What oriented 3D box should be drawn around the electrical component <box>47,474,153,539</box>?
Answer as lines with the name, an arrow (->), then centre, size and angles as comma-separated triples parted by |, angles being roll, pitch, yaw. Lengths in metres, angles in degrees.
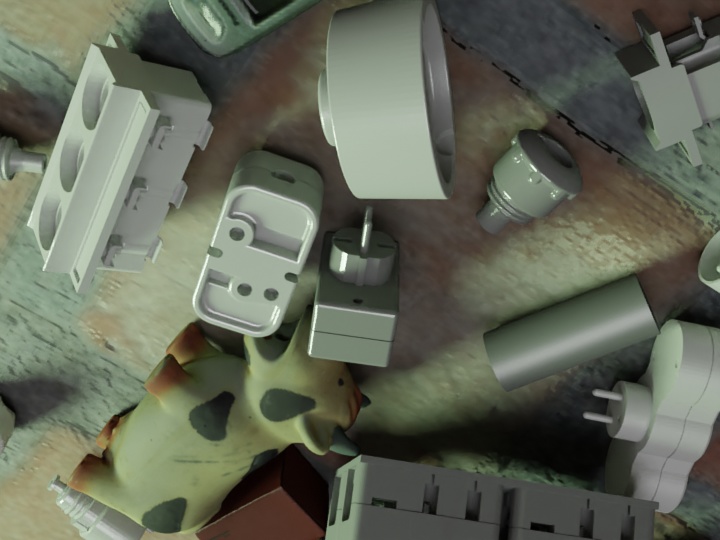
electrical component -> -0.184, 0.169, 0.755 | 0.078, 0.040, 0.040 | 39, 114, -19

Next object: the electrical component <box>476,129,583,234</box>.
electrical component -> 0.093, -0.046, 0.616 | 0.048, 0.048, 0.062 | 34, 123, -16

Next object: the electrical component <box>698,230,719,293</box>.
electrical component -> 0.248, 0.009, 0.641 | 0.081, 0.043, 0.043 | 30, 117, -14

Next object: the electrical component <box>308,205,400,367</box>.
electrical component -> 0.000, 0.000, 0.623 | 0.047, 0.083, 0.075 | 8, 120, -2

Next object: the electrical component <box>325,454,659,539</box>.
electrical component -> 0.078, 0.167, 0.682 | 0.186, 0.060, 0.105 | 10, 162, -7

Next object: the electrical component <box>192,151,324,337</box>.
electrical component -> -0.059, -0.018, 0.629 | 0.054, 0.059, 0.095 | 18, 119, -8

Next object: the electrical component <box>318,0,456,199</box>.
electrical component -> 0.012, -0.088, 0.561 | 0.060, 0.108, 0.108 | -5, 120, 12

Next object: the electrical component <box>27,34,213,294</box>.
electrical component -> -0.134, -0.057, 0.603 | 0.063, 0.078, 0.121 | 6, 125, -36

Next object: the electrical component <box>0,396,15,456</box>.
electrical component -> -0.257, 0.113, 0.712 | 0.043, 0.062, 0.043 | 1, 120, 2

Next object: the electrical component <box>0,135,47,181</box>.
electrical component -> -0.213, -0.066, 0.622 | 0.061, 0.035, 0.035 | 8, 120, -4

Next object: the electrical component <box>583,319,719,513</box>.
electrical component -> 0.181, 0.092, 0.687 | 0.074, 0.052, 0.138 | 12, 121, -4

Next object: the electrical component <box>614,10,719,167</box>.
electrical component -> 0.178, -0.103, 0.580 | 0.064, 0.042, 0.081 | -21, 118, 12
